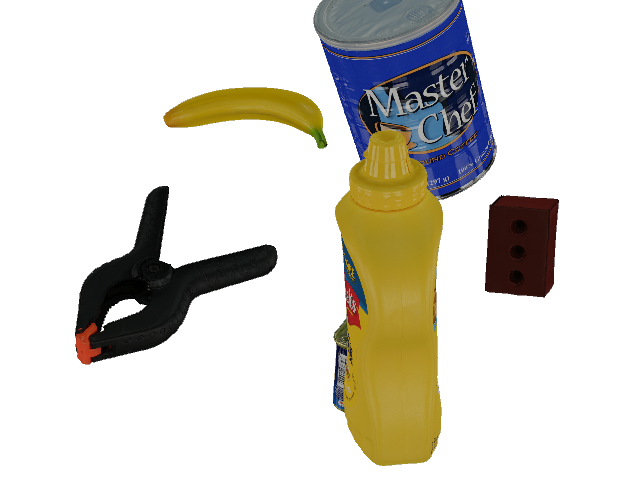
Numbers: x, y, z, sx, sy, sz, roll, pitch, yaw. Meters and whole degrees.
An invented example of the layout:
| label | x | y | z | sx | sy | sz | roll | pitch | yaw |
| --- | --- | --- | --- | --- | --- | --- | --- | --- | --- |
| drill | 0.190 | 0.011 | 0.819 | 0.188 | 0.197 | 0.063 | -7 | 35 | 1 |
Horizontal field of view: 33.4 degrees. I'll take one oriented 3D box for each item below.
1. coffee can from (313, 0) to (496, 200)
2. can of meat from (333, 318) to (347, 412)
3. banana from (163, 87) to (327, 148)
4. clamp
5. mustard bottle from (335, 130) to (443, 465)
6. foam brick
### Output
| label | x | y | z | sx | sy | sz | roll | pitch | yaw |
| --- | --- | --- | --- | --- | --- | --- | --- | --- | --- |
| coffee can | 0.063 | -0.112 | 0.765 | 0.103 | 0.140 | 0.103 | -13 | 39 | 10 |
| can of meat | 0.051 | 0.122 | 1.102 | 0.057 | 0.084 | 0.102 | 14 | 28 | 18 |
| banana | -0.078 | -0.147 | 1.210 | 0.198 | 0.037 | 0.069 | 8 | 42 | 17 |
| clamp | -0.129 | 0.024 | 0.805 | 0.120 | 0.039 | 0.171 | 32 | 48 | 28 |
| mustard bottle | 0.039 | 0.027 | 0.599 | 0.058 | 0.192 | 0.096 | -4 | 33 | -1 |
| foam brick | 0.172 | 0.004 | 0.910 | 0.053 | 0.078 | 0.051 | 5 | 15 | 20 |
